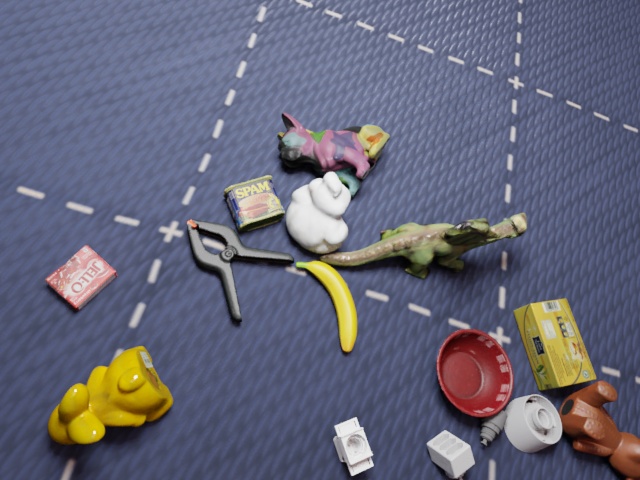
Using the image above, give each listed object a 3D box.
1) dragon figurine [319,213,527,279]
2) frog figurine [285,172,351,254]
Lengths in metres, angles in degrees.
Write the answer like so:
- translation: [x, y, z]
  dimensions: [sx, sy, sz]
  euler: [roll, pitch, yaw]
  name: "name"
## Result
- translation: [0.223, -0.004, 0.995]
  dimensions: [0.411, 0.239, 0.123]
  euler: [-8, 75, -21]
  name: "dragon figurine"
- translation: [0.003, -0.050, 0.993]
  dimensions: [0.124, 0.157, 0.138]
  euler: [-27, 77, -22]
  name: "frog figurine"
